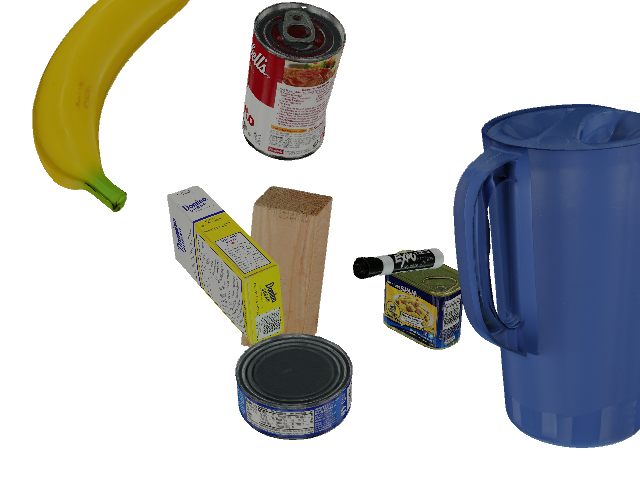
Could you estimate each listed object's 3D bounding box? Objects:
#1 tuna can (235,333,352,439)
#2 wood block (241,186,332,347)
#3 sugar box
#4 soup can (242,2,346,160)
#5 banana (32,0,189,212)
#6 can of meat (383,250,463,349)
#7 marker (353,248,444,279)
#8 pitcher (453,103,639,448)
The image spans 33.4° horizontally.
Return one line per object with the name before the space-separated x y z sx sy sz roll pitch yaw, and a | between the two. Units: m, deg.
tuna can | -0.019 0.107 0.785 0.086 0.034 0.086 -1 31 0
wood block | -0.047 0.041 1.458 0.090 0.206 0.090 11 22 10
sugar box | -0.101 0.023 1.127 0.048 0.093 0.176 -20 41 -23
soup can | -0.022 -0.120 0.812 0.068 0.068 0.102 0 -41 -11
banana | -0.124 -0.099 0.625 0.069 0.197 0.037 16 -34 -7
can of meat | 0.121 0.071 1.259 0.057 0.084 0.102 -26 38 -38
marker | 0.069 0.020 0.952 0.020 0.020 0.120 0 4 40
pitcher | 0.180 0.028 0.787 0.149 0.243 0.145 0 20 12
